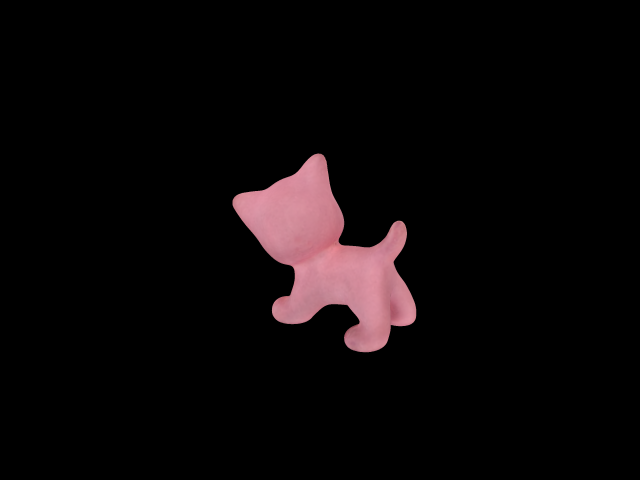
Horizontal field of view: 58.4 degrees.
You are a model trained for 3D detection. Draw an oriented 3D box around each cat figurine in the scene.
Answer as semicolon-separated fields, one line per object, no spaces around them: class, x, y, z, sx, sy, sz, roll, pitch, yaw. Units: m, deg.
cat figurine;0.004;0.001;0.400;0.127;0.118;0.067;13;26;29
